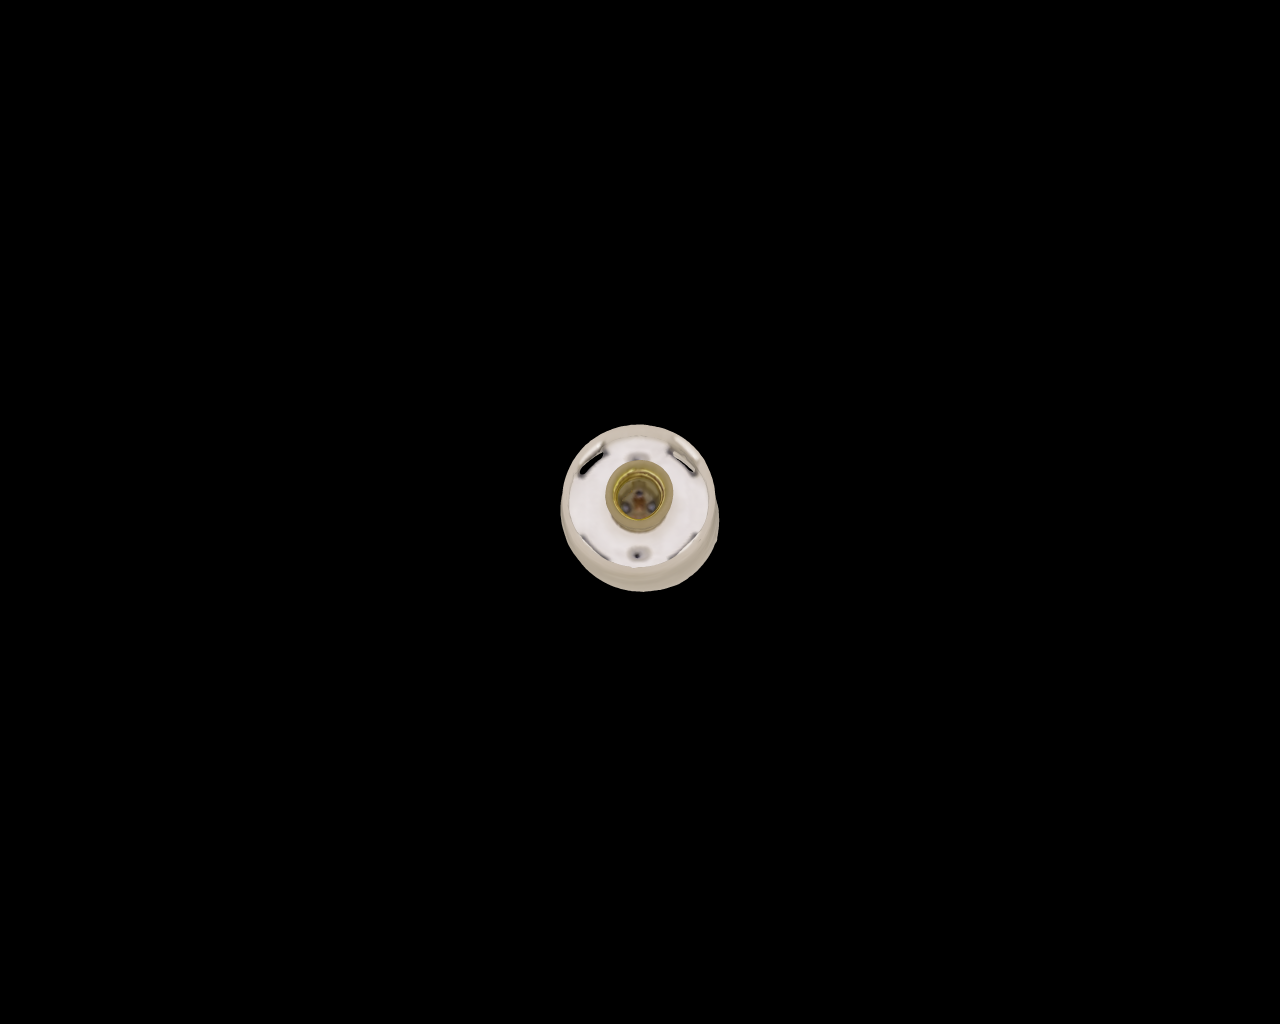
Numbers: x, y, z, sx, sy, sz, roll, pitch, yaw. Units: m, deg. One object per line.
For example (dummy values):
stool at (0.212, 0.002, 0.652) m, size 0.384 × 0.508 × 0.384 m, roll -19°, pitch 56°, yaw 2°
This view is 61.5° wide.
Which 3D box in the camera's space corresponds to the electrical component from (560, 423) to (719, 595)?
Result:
electrical component at (0.001, -0.003, 0.650) m, size 0.099 × 0.099 × 0.064 m, roll 0°, pitch -18°, yaw 0°
